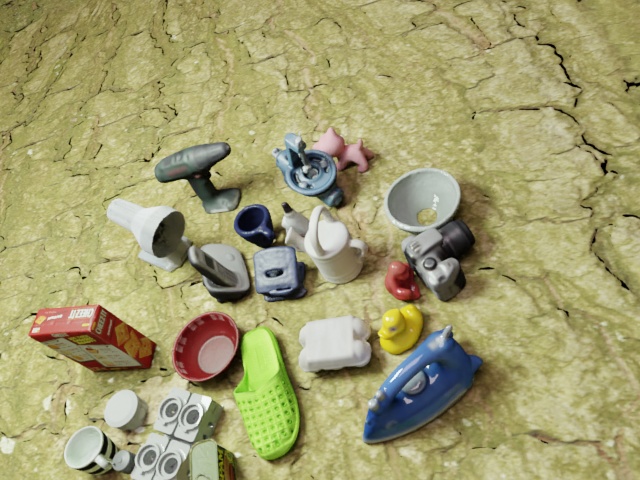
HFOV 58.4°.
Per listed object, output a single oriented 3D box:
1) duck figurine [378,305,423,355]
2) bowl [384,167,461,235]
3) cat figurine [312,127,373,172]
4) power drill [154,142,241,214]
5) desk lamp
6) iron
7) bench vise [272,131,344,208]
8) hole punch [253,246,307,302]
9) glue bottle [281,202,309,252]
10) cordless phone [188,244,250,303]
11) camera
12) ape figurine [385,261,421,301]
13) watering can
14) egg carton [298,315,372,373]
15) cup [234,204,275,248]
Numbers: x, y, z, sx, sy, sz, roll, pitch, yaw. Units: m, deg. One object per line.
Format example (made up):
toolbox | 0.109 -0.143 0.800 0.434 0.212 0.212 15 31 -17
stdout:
duck figurine | 0.151 0.162 1.110 0.077 0.086 0.105 32 74 36
bowl | 0.227 -0.072 1.247 0.167 0.075 0.167 -11 54 16
cat figurine | 0.053 -0.226 1.399 0.127 0.118 0.067 3 59 25
power drill | -0.286 -0.158 1.436 0.229 0.209 0.075 -7 55 19
desk lamp | -0.402 -0.013 1.382 0.202 0.214 0.118 16 65 31
iron | 0.158 0.254 1.009 0.258 0.142 0.118 -40 52 -7
bench vise | -0.057 -0.176 1.345 0.206 0.220 0.121 14 64 30
hole punch | -0.090 0.075 1.269 0.108 0.091 0.101 -10 54 17
glue bottle | -0.049 -0.031 1.272 0.078 0.174 0.037 -5 56 20
cordless phone | -0.241 0.046 1.292 0.094 0.185 0.147 -28 51 3
camera | 0.249 0.024 1.154 0.137 0.101 0.142 -34 51 -2
ape figurine | 0.163 0.076 1.161 0.076 0.092 0.078 12 63 29
watering can | 0.011 0.006 1.207 0.172 0.195 0.101 -15 53 13
egg carton | 0.029 0.209 1.140 0.150 0.070 0.107 -12 54 15
cup | -0.136 -0.019 1.350 0.117 0.095 0.092 34 75 36
